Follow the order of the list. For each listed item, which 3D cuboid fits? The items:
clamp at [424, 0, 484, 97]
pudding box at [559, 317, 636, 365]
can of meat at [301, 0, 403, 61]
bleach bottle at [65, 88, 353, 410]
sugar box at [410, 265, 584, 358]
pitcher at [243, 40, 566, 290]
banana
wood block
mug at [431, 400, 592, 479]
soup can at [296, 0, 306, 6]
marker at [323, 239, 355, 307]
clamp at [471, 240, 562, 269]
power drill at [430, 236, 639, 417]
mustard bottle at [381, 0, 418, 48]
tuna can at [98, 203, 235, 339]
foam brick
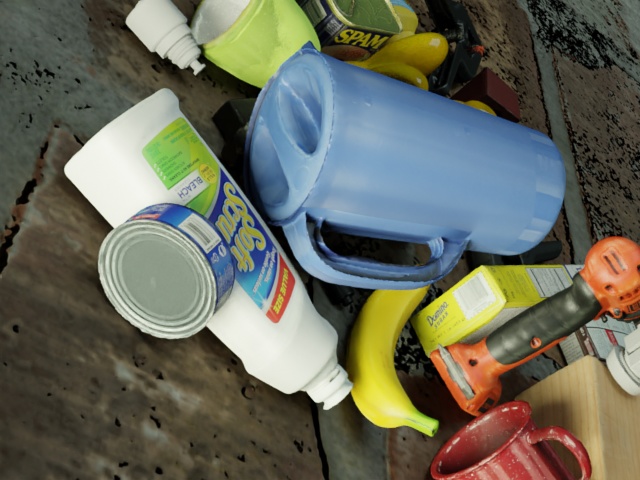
[{"bbox_3d":[0.144,-0.238,1.199,0.209,0.036,0.164,-15,96,-68],"label":"clamp"},{"bbox_3d":[0.288,0.098,1.104,0.113,0.039,0.090,14,48,-43],"label":"pudding box"},{"bbox_3d":[0.015,-0.201,1.031,0.101,0.084,0.057,-3,61,-50],"label":"can of meat"},{"bbox_3d":[-0.064,0.015,0.764,0.251,0.068,0.102,49,35,-6],"label":"bleach bottle"},{"bbox_3d":[0.171,0.061,0.957,0.175,0.093,0.048,-1,59,-50],"label":"sugar box"},{"bbox_3d":[0.071,-0.048,0.836,0.242,0.149,0.145,11,19,-30],"label":"pitcher"},{"bbox_3d":[0.056,0.083,0.841,0.069,0.037,0.197,8,37,-2],"label":"banana"},{"bbox_3d":[0.225,0.211,0.883,0.090,0.090,0.206,36,37,-22],"label":"wood block"},{"bbox_3d":[0.154,0.179,0.814,0.081,0.117,0.093,53,36,-5],"label":"mug"},{"bbox_3d":[-0.054,-0.262,1.023,0.102,0.069,0.068,52,35,1],"label":"soup can"},{"bbox_3d":[-0.006,0.001,0.878,0.020,0.020,0.121,-13,68,-52],"label":"marker"},{"bbox_3d":[0.186,-0.001,1.079,0.120,0.039,0.171,49,35,-1],"label":"clamp"},{"bbox_3d":[0.190,0.073,0.876,0.057,0.188,0.184,58,9,23],"label":"power drill"},{"bbox_3d":[0.057,-0.264,1.159,0.096,0.058,0.192,2,57,-54],"label":"mustard bottle"},{"bbox_3d":[-0.099,0.020,0.698,0.086,0.086,0.033,48,33,-4],"label":"tuna can"},{"bbox_3d":[0.170,-0.135,1.151,0.053,0.078,0.051,34,36,-23],"label":"foam brick"}]
